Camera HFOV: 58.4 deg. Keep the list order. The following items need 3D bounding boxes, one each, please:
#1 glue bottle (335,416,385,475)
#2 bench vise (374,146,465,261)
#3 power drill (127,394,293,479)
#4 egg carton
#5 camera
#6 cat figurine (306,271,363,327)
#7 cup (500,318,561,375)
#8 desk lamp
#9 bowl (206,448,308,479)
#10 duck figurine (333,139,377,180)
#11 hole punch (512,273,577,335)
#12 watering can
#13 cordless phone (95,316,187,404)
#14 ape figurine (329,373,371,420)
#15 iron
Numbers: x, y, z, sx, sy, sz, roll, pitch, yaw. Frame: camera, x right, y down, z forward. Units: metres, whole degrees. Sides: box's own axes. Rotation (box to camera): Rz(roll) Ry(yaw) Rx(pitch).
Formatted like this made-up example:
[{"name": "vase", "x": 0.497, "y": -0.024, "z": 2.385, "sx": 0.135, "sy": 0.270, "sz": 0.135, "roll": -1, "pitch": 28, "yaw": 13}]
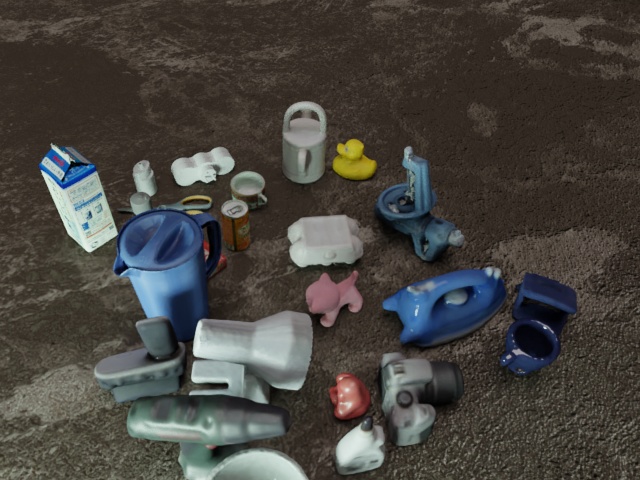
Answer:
[{"name": "glue bottle", "x": 0.065, "y": 0.303, "z": 0.858, "sx": 0.078, "sy": 0.173, "sz": 0.037, "roll": -7, "pitch": 51, "yaw": -9}, {"name": "bench vise", "x": 0.212, "y": -0.078, "z": 1.155, "sx": 0.207, "sy": 0.220, "sz": 0.122, "roll": 24, "pitch": 53, "yaw": 16}, {"name": "power drill", "x": -0.154, "y": 0.286, "z": 0.834, "sx": 0.229, "sy": 0.208, "sz": 0.075, "roll": 6, "pitch": 50, "yaw": 1}, {"name": "egg carton", "x": 0.011, "y": 0.004, "z": 1.170, "sx": 0.150, "sy": 0.069, "sz": 0.107, "roll": -5, "pitch": 51, "yaw": -8}, {"name": "camera", "x": 0.173, "y": 0.252, "z": 0.956, "sx": 0.137, "sy": 0.101, "sz": 0.143, "roll": -4, "pitch": 51, "yaw": -7}, {"name": "cat figurine", "x": 0.023, "y": 0.100, "z": 1.060, "sx": 0.128, "sy": 0.118, "sz": 0.067, "roll": -29, "pitch": 58, "yaw": -25}, {"name": "cup", "x": 0.356, "y": 0.204, "z": 1.012, "sx": 0.118, "sy": 0.095, "sz": 0.091, "roll": -25, "pitch": 56, "yaw": -23}, {"name": "desk lamp", "x": -0.115, "y": 0.195, "z": 0.908, "sx": 0.203, "sy": 0.213, "sz": 0.118, "roll": 0, "pitch": 50, "yaw": -4}, {"name": "bowl", "x": -0.091, "y": 0.397, "z": 0.833, "sx": 0.167, "sy": 0.075, "sz": 0.167, "roll": 2, "pitch": 50, "yaw": -2}, {"name": "duck figurine", "x": 0.083, "y": -0.193, "z": 1.328, "sx": 0.104, "sy": 0.086, "sz": 0.077, "roll": 17, "pitch": 51, "yaw": 10}, {"name": "hole punch", "x": 0.433, "y": 0.109, "z": 1.100, "sx": 0.108, "sy": 0.091, "sz": 0.101, "roll": 21, "pitch": 52, "yaw": 13}, {"name": "watering can", "x": -0.037, "y": -0.235, "z": 1.284, "sx": 0.101, "sy": 0.194, "sz": 0.172, "roll": -13, "pitch": 52, "yaw": -14}, {"name": "cordless phone", "x": -0.295, "y": 0.178, "z": 0.928, "sx": 0.148, "sy": 0.185, "sz": 0.094, "roll": -13, "pitch": 52, "yaw": -14}, {"name": "ape figurine", "x": 0.048, "y": 0.254, "z": 0.950, "sx": 0.076, "sy": 0.092, "sz": 0.078, "roll": 20, "pitch": 52, "yaw": 13}, {"name": "iron", "x": 0.254, "y": 0.099, "z": 1.062, "sx": 0.259, "sy": 0.141, "sz": 0.118, "roll": -15, "pitch": 53, "yaw": -16}]
